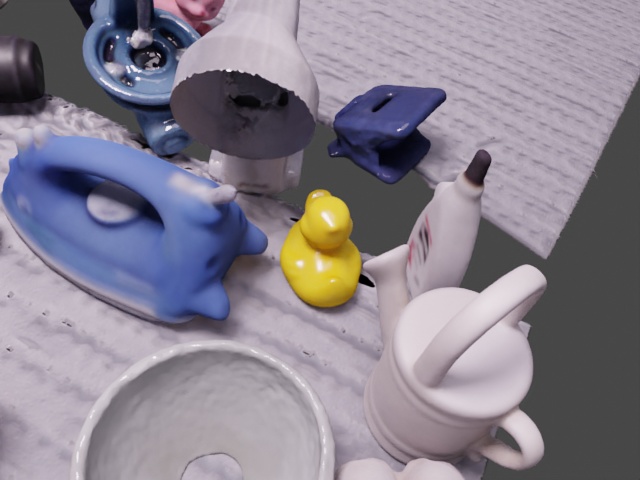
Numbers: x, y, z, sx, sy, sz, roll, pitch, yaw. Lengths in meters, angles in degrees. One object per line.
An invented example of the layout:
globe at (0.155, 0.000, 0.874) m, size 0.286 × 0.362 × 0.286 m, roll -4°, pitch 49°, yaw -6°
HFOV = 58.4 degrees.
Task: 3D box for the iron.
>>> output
iron at (-0.176, -0.034, 0.483) m, size 0.258 × 0.141 × 0.119 m, roll 20°, pitch 51°, yaw 6°

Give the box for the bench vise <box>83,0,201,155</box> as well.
bench vise at (-0.198, -0.219, 0.575) m, size 0.207 × 0.220 × 0.122 m, roll 38°, pitch 55°, yaw 19°

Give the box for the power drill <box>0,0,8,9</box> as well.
power drill at (-0.426, -0.391, 0.677) m, size 0.075 × 0.208 × 0.229 m, roll 10°, pitch 51°, yaw -2°

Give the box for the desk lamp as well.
desk lamp at (-0.061, -0.140, 0.542) m, size 0.118 × 0.213 × 0.203 m, roll 8°, pitch 51°, yaw -4°

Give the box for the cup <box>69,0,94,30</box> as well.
cup at (-0.272, -0.317, 0.720) m, size 0.091 × 0.095 × 0.118 m, roll 17°, pitch 51°, yaw 3°

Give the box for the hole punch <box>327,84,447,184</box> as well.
hole punch at (0.073, -0.133, 0.640) m, size 0.101 × 0.091 × 0.109 m, roll 33°, pitch 54°, yaw 16°

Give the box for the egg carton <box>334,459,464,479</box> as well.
egg carton at (0.054, 0.220, 0.372) m, size 0.107 × 0.069 × 0.150 m, roll 4°, pitch 52°, yaw -7°

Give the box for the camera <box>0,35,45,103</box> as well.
camera at (-0.363, -0.172, 0.584) m, size 0.137 × 0.101 × 0.143 m, roll -5°, pitch 53°, yaw -14°

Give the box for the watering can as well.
watering can at (0.091, 0.079, 0.409) m, size 0.172 × 0.194 × 0.101 m, roll 31°, pitch 53°, yaw 15°

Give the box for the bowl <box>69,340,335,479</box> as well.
bowl at (-0.076, 0.158, 0.393) m, size 0.167 × 0.075 × 0.167 m, roll 5°, pitch 51°, yaw -6°

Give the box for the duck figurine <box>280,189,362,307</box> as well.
duck figurine at (0.005, 0.002, 0.524) m, size 0.077 × 0.086 × 0.104 m, roll -3°, pitch 53°, yaw -13°

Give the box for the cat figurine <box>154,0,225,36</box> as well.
cat figurine at (-0.171, -0.302, 0.711) m, size 0.128 × 0.118 × 0.067 m, roll 9°, pitch 51°, yaw -3°

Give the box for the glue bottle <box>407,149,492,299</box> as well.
glue bottle at (0.114, -0.014, 0.501) m, size 0.037 × 0.173 × 0.078 m, roll 0°, pitch 52°, yaw -10°
